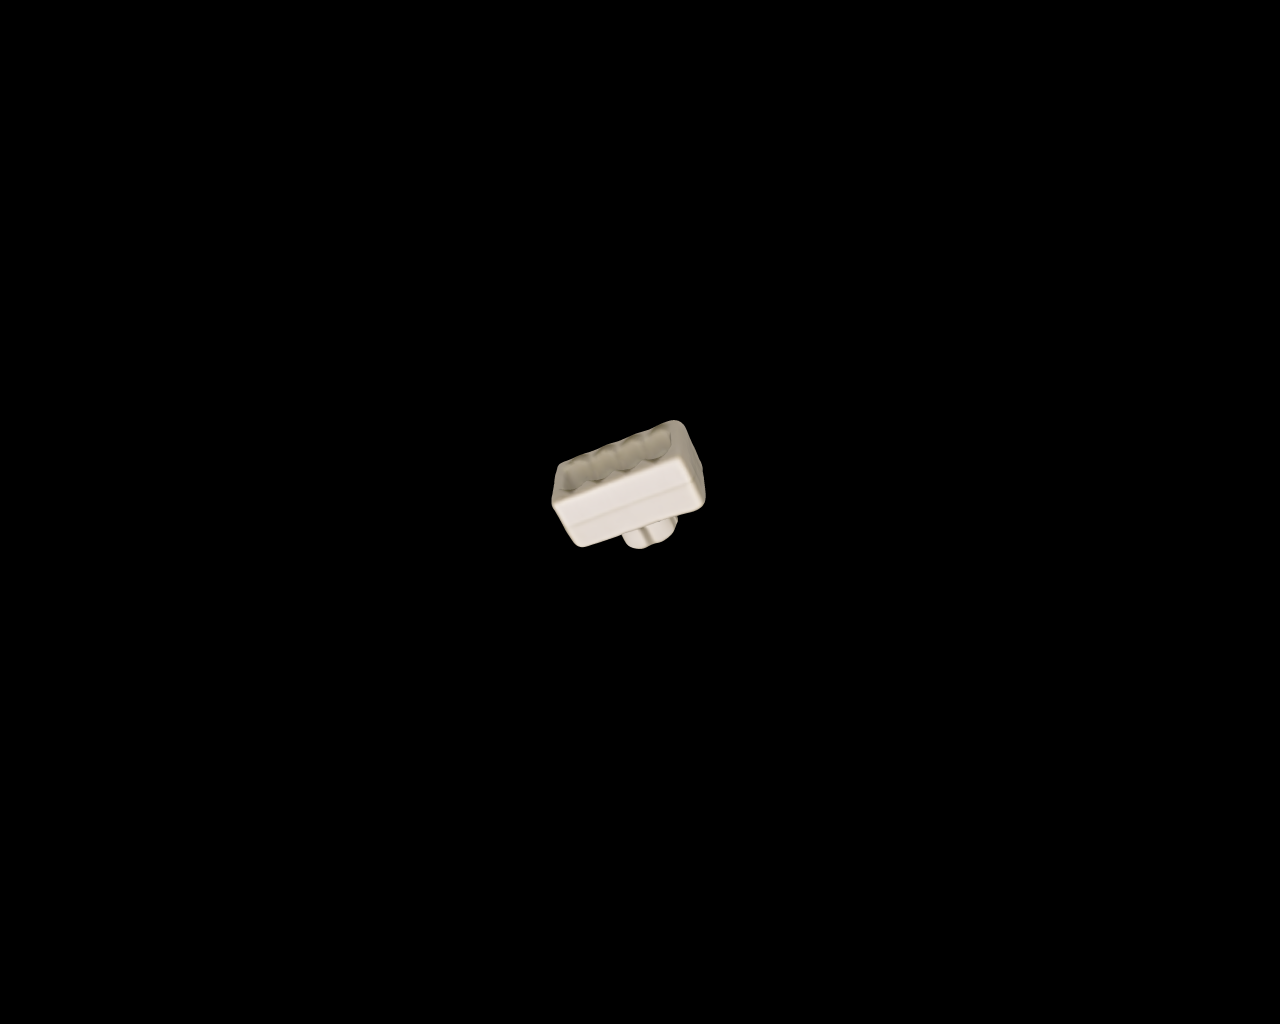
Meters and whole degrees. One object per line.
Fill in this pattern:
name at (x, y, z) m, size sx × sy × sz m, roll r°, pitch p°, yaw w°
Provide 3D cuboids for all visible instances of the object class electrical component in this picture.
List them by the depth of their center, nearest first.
electrical component at (0.001, -0.003, 0.650) m, size 0.083 × 0.075 × 0.047 m, roll -20°, pitch 31°, yaw 13°
